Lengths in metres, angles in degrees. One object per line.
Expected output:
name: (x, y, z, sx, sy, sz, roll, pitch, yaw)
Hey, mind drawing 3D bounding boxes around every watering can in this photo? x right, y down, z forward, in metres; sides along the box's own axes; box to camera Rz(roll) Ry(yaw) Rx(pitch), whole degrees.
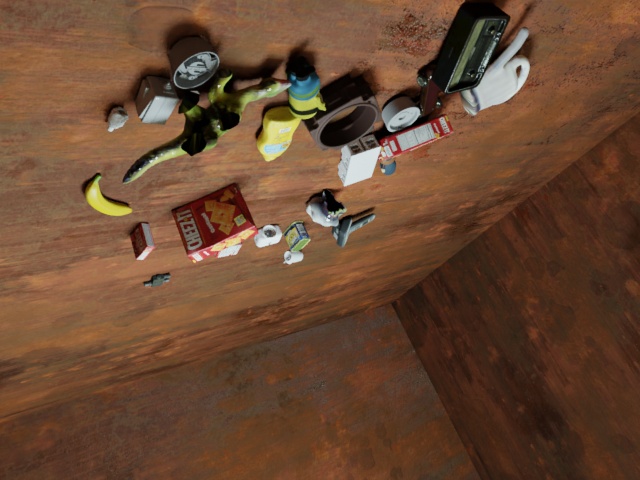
watering can: (0.526, -0.493, 1.552, 0.223, 0.105, 0.344, -28, 159, 9)

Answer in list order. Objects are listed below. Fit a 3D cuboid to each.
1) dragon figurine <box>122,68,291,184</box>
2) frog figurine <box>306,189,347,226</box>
dragon figurine: (-0.244, -0.253, 1.164, 0.409, 0.122, 0.243, -34, -179, 5)
frog figurine: (0.006, -0.096, 1.898, 0.136, 0.125, 0.157, 26, 144, -22)
